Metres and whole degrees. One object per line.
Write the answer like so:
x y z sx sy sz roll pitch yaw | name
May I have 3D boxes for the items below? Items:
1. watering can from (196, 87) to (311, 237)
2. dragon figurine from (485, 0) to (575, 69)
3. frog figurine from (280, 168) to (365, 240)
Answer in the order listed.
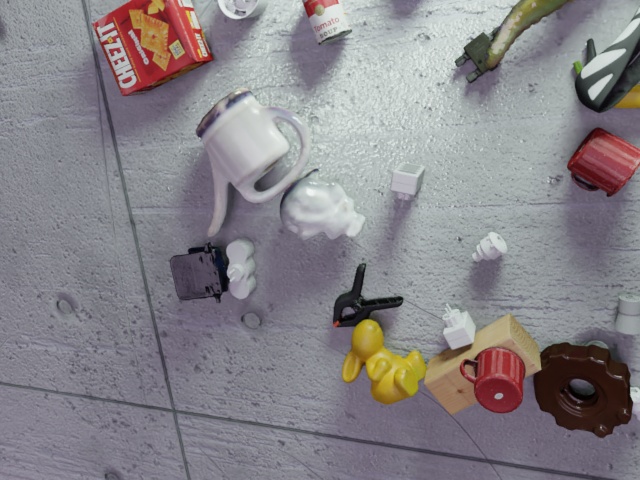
-0.175 -0.164 1.063 0.343 0.105 0.224 -35 92 27 | watering can
0.429 -0.422 0.754 0.243 0.125 0.401 19 123 5 | dragon figurine
0.003 -0.052 1.027 0.161 0.122 0.137 42 99 16 | frog figurine
